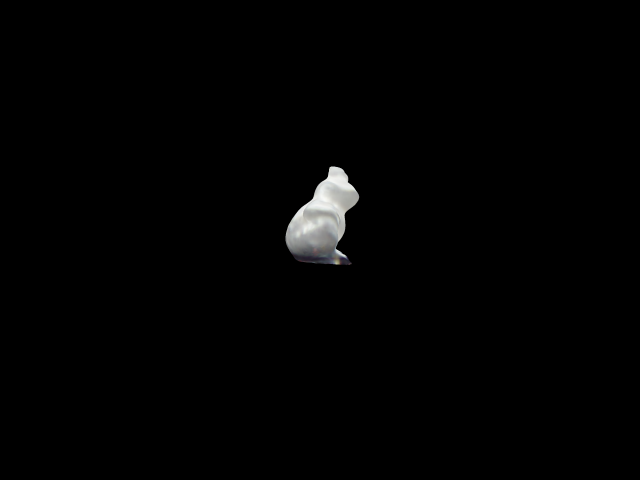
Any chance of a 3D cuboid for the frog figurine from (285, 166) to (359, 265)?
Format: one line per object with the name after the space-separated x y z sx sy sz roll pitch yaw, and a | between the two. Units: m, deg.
0.003 -0.043 0.850 0.122 0.159 0.137 0 1 9 | frog figurine
